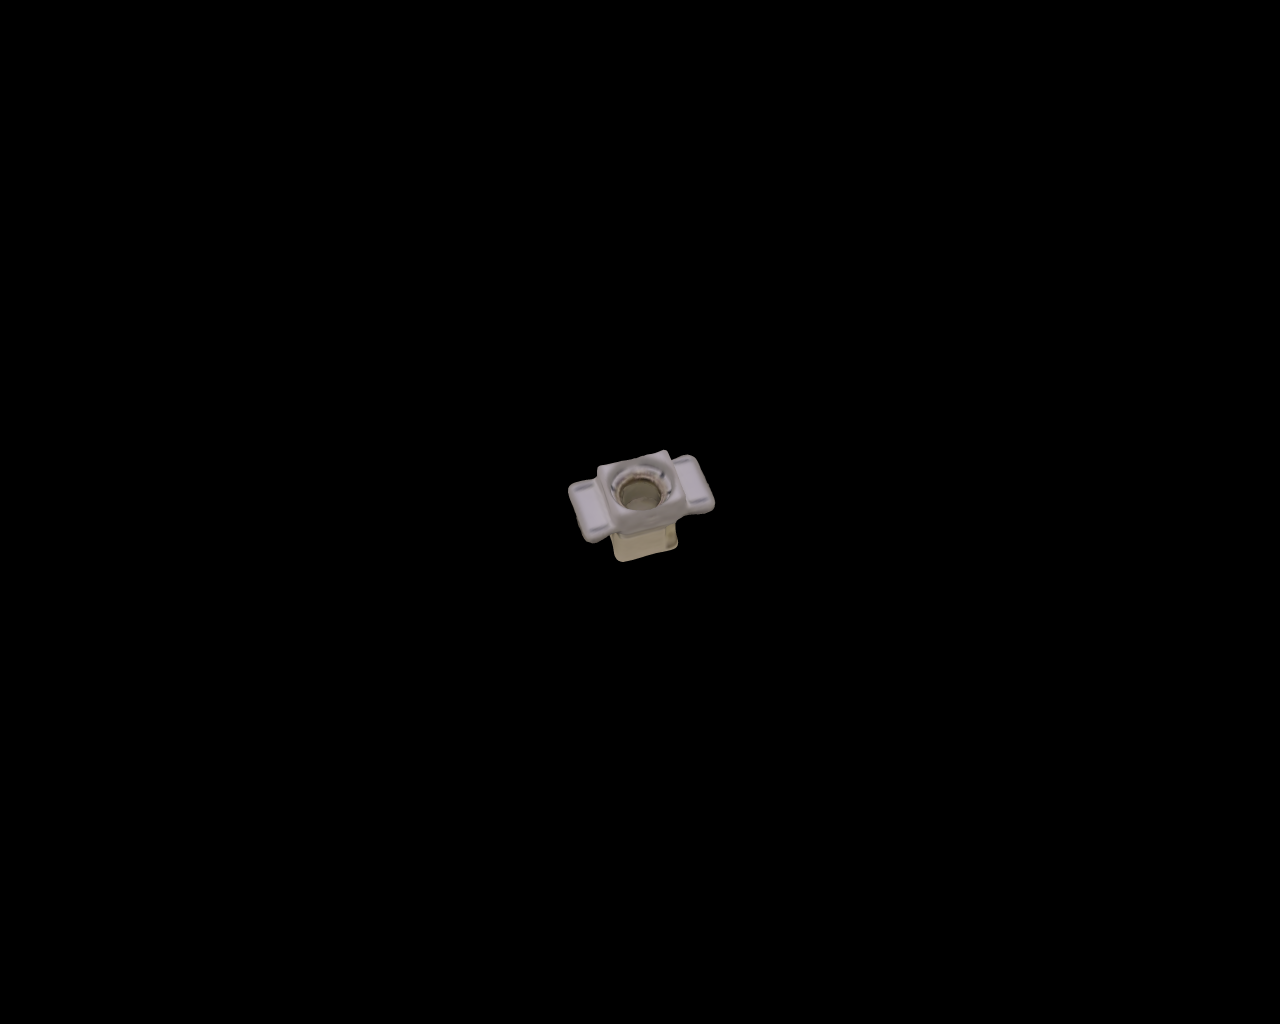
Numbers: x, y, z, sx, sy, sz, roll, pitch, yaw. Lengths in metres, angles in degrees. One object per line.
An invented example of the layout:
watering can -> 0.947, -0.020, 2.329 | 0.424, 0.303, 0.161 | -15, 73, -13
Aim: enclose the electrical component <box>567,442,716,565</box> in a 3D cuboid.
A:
electrical component -> 0.001, -0.003, 0.650 | 0.081, 0.042, 0.063 | -14, -32, -9
